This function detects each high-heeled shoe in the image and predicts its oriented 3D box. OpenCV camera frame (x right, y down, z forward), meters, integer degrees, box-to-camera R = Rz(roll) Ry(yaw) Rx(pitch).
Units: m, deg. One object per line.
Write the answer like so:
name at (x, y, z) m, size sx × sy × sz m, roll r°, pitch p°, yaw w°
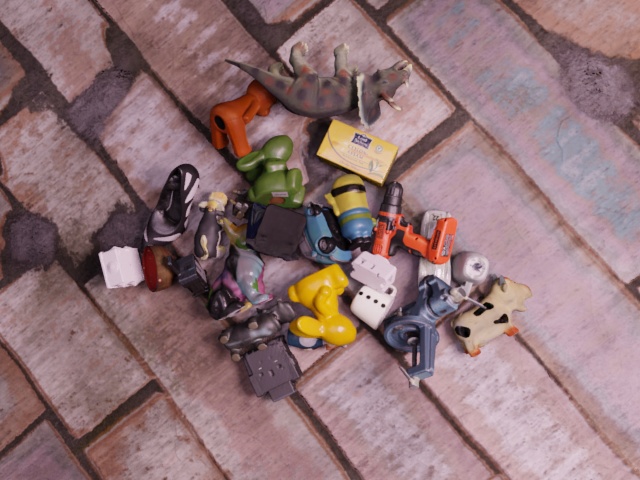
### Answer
high-heeled shoe at (-0.365, -0.069, 1.268) m, size 0.086 × 0.145 × 0.248 m, roll 35°, pitch 89°, yaw 9°

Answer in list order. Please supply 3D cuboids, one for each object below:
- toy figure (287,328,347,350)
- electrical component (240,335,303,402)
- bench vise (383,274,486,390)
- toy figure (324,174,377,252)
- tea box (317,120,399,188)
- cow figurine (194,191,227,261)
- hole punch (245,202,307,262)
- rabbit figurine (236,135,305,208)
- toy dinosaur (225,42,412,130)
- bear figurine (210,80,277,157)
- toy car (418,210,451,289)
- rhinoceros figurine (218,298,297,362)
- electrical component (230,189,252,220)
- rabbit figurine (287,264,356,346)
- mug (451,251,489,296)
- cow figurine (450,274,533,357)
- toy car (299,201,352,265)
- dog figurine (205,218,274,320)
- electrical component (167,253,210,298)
toy figure at (0.003, 0.226, 1.251) m, size 0.155 × 0.058 × 0.064 m, roll 1°, pitch 123°, yaw 5°
electrical component at (-0.108, 0.304, 1.256) m, size 0.115 × 0.058 × 0.134 m, roll -28°, pitch 83°, yaw 6°
bench vise at (0.222, 0.199, 1.138) m, size 0.224 × 0.241 × 0.128 m, roll -25°, pitch 125°, yaw 34°
toy figure at (0.079, -0.066, 1.234) m, size 0.089 × 0.082 × 0.180 m, roll -31°, pitch 61°, yaw 30°
tea box at (0.089, -0.202, 1.265) m, size 0.170 × 0.068 × 0.098 m, roll 24°, pitch 88°, yaw 9°
cow figurine at (-0.262, -0.035, 1.276) m, size 0.068 × 0.098 × 0.167 m, roll 6°, pitch 92°, yaw 5°
hole punch at (-0.108, -0.022, 1.221) m, size 0.142 × 0.092 × 0.115 m, roll 20°, pitch 91°, yaw -34°
rabbit figurine at (-0.110, -0.166, 1.280) m, size 0.159 × 0.121 × 0.170 m, roll -5°, pitch 67°, yaw 13°
toy dinosaur at (-0.003, -0.336, 1.213) m, size 0.405 × 0.131 × 0.192 m, roll -7°, pitch 65°, yaw -6°
bear figurine at (-0.169, -0.305, 1.287) m, size 0.120 × 0.131 × 0.196 m, roll 23°, pitch 47°, yaw 32°
toy car at (0.264, 0.031, 1.233) m, size 0.074 × 0.056 × 0.201 m, roll 3°, pitch 86°, yaw 7°
rhinoceros figurine at (-0.143, 0.205, 1.244) m, size 0.190 × 0.112 × 0.073 m, roll -29°, pitch 99°, yaw 9°
electrical component at (-0.179, -0.080, 1.274) m, size 0.078 × 0.102 × 0.045 m, roll 18°, pitch 116°, yaw -10°
rabbit figurine at (0.012, 0.159, 1.193) m, size 0.162 × 0.122 × 0.173 m, roll -25°, pitch 82°, yaw -23°
mug at (0.333, 0.074, 1.197) m, size 0.081 × 0.107 × 0.109 m, roll 22°, pitch 86°, yaw 9°
cow figurine at (0.383, 0.160, 1.200) m, size 0.195 × 0.085 × 0.127 m, roll -32°, pitch 89°, yaw 4°
toy car at (-0.003, -0.004, 1.247) m, size 0.103 × 0.109 × 0.161 m, roll -33°, pitch 73°, yaw 24°
dog figurine at (-0.200, 0.061, 1.263) m, size 0.192 × 0.108 × 0.219 m, roll -22°, pitch 79°, yaw 7°
electrical component at (-0.308, 0.072, 1.257) m, size 0.048 × 0.119 × 0.075 m, roll -24°, pitch 44°, yaw 1°
